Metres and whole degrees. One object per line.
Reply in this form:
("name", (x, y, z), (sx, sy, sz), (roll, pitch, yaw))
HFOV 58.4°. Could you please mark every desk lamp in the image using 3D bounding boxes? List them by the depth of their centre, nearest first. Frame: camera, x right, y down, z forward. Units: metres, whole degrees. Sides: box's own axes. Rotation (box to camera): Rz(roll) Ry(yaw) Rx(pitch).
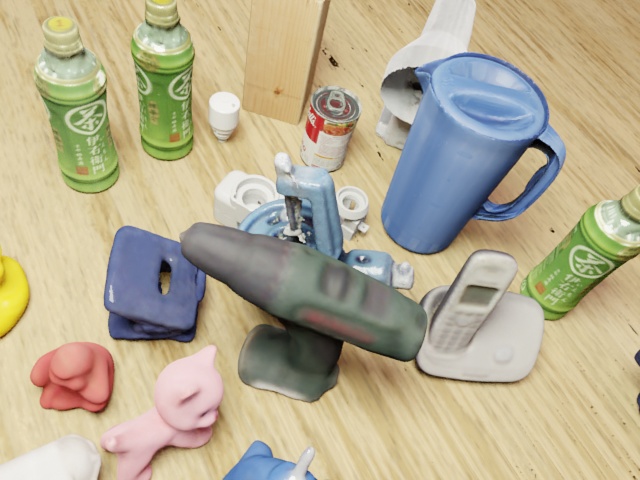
("desk lamp", (0.148, -0.219, 0.793), (0.118, 0.213, 0.203), (19, 54, 1))

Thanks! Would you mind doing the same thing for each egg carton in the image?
("egg carton", (-0.249, 0.238, 0.477), (0.151, 0.069, 0.107), (-23, 64, -26))

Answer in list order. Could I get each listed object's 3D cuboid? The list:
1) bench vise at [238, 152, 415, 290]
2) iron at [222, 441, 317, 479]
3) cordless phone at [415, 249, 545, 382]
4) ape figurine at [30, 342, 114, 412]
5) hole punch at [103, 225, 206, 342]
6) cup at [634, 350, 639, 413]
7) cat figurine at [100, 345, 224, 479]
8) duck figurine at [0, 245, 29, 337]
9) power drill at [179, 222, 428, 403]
("bench vise", (0.004, -0.008, 0.611), (0.208, 0.220, 0.121), (0, 56, -13))
("iron", (-0.066, 0.283, 0.445), (0.118, 0.141, 0.258), (26, 55, 5))
("cordless phone", (0.188, 0.079, 0.617), (0.148, 0.185, 0.094), (5, 55, -10))
("ape figurine", (-0.232, 0.125, 0.544), (0.077, 0.092, 0.076), (38, 56, 13))
("hole punch", (-0.173, 0.045, 0.612), (0.101, 0.091, 0.108), (4, 56, -11))
("cup", (0.400, 0.174, 0.658), (0.117, 0.095, 0.092), (32, 55, 9))
("cat figurine", (-0.139, 0.158, 0.527), (0.128, 0.118, 0.067), (-30, 67, -29))
("duck figurine", (-0.342, 0.045, 0.576), (0.077, 0.086, 0.104), (6, 55, -9))
("power drill", (-0.024, 0.079, 0.553), (0.229, 0.208, 0.075), (15, 54, -2))
